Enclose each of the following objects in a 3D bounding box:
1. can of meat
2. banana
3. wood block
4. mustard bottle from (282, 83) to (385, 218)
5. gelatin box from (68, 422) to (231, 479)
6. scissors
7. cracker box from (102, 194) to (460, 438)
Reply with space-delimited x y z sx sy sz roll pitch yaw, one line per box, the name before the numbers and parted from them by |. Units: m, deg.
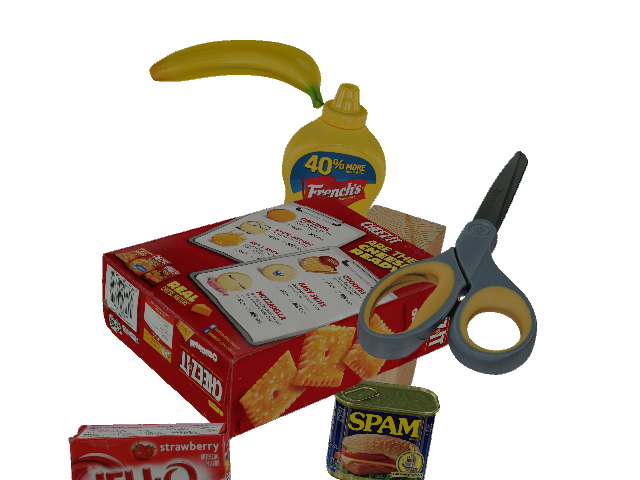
can of meat | 0.058 0.188 1.037 0.102 0.084 0.057 7 16 -2
banana | -0.080 -0.182 1.111 0.198 0.037 0.069 10 44 19
wood block | 0.070 0.078 1.214 0.090 0.206 0.090 18 24 18
mustard bottle | 0.010 -0.055 0.997 0.096 0.192 0.058 8 28 -5
gelatin box | -0.095 0.143 0.605 0.089 0.073 0.030 -2 6 2
scissors | 0.098 0.009 0.572 0.096 0.016 0.201 25 44 31
cracker box | -0.028 0.046 0.785 0.213 0.072 0.164 -17 35 -37
